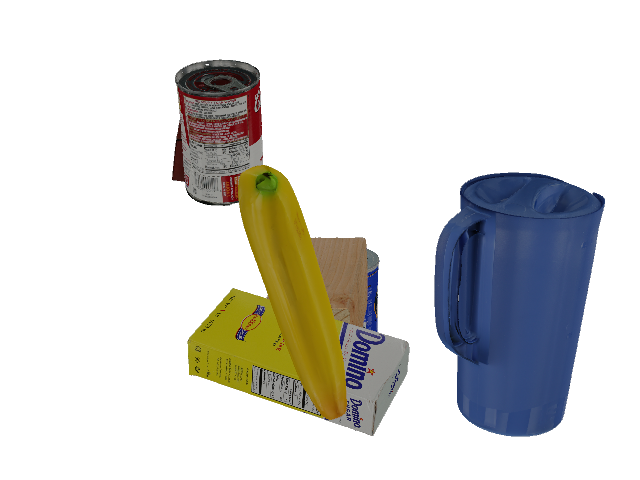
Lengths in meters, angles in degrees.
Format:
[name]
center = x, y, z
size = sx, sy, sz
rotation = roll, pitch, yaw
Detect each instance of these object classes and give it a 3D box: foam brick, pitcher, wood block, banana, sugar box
[foam brick]
center = -0.120, -0.095, 1.164
size = 0.078, 0.051, 0.053
rotation = 6, 30, -6
[pitcher]
center = 0.185, 0.065, 1.031
size = 0.149, 0.243, 0.145
rotation = 5, 21, 8
[wood block]
center = -0.001, 0.073, 1.157
size = 0.091, 0.090, 0.206
rotation = 1, 20, 7
[banana]
center = -0.019, 0.025, 0.666
size = 0.037, 0.198, 0.069
rotation = -12, 36, 7
[sugar box]
center = -0.018, 0.103, 0.936
size = 0.176, 0.048, 0.093
rotation = 13, 34, 18

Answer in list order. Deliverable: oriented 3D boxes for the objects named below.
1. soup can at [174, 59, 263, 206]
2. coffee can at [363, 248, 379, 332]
[soup can]
center = -0.081, -0.087, 0.872
size = 0.068, 0.102, 0.068
rotation = -1, 31, 0
[coffee can]
center = 0.032, 0.090, 1.519
size = 0.103, 0.140, 0.103
rotation = -1, 21, 0
